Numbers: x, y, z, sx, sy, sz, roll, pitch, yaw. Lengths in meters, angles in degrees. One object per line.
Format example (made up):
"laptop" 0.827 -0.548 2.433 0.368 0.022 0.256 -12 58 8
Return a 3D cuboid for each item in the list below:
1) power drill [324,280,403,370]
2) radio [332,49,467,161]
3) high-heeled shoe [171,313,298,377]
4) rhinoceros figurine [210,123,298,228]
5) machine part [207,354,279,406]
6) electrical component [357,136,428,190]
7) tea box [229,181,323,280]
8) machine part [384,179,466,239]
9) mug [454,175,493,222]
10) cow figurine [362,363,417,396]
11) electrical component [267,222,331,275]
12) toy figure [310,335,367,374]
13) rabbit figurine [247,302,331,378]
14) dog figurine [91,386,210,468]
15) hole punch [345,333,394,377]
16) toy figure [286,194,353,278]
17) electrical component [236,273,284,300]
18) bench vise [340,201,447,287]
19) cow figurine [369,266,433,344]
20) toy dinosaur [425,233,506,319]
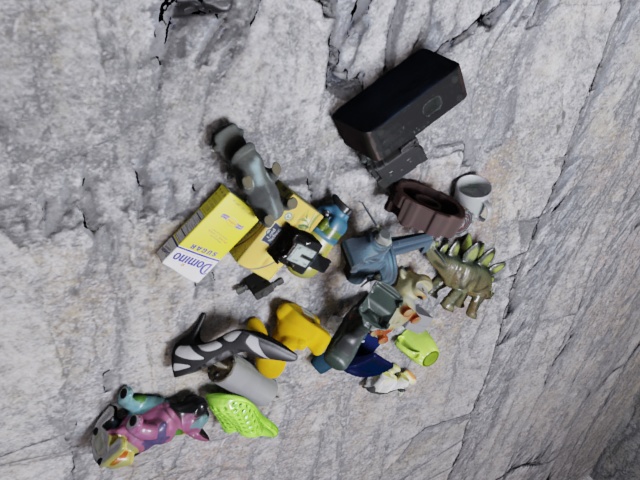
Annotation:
"power drill" 0.098 0.167 1.180 0.232 0.086 0.207 -52 -177 -36
"radio" 0.149 -0.250 0.993 0.229 0.131 0.073 -38 132 -6
"high-heeled shoe" -0.178 0.242 1.070 0.086 0.249 0.145 35 74 -74
"rhinoceros figurine" -0.115 -0.111 0.924 0.073 0.112 0.190 -37 117 -14
"machine part" -0.171 0.312 1.206 0.079 0.079 0.243 -44 135 0
"electrical component" 0.149 -0.162 1.072 0.115 0.058 0.134 -33 159 13
"tea box" -0.088 -0.017 1.040 0.169 0.068 0.098 -50 134 7
"machine part" 0.223 -0.067 1.140 0.179 0.180 0.056 2 122 -35
"mug" 0.368 -0.084 1.279 0.081 0.110 0.107 -29 145 -18
"cow figurine" 0.200 0.404 1.525 0.167 0.068 0.098 21 113 -38
"electrical component" -0.033 0.023 1.023 0.119 0.048 0.074 21 108 -43
"toy figure" 0.048 0.268 1.331 0.154 0.064 0.057 -40 129 -4
"rabbit figurine" -0.083 0.229 1.178 0.162 0.122 0.173 29 103 -38
"dog figurine" -0.341 0.399 1.135 0.191 0.109 0.219 -52 136 6
"hole punch" 0.115 0.311 1.390 0.116 0.092 0.142 -44 139 8
"toy figure" -0.004 -0.004 1.089 0.180 0.089 0.082 -48 130 7
"electrical component" -0.123 0.093 1.094 0.094 0.063 0.021 -28 132 -13
"bench vise" 0.153 0.020 1.167 0.241 0.129 0.223 -12 146 -19
"cow figurine" 0.193 0.151 1.325 0.195 0.127 0.085 -38 135 13
"toy dinosaur" 0.366 0.084 1.398 0.471 0.105 0.198 23 102 -48
